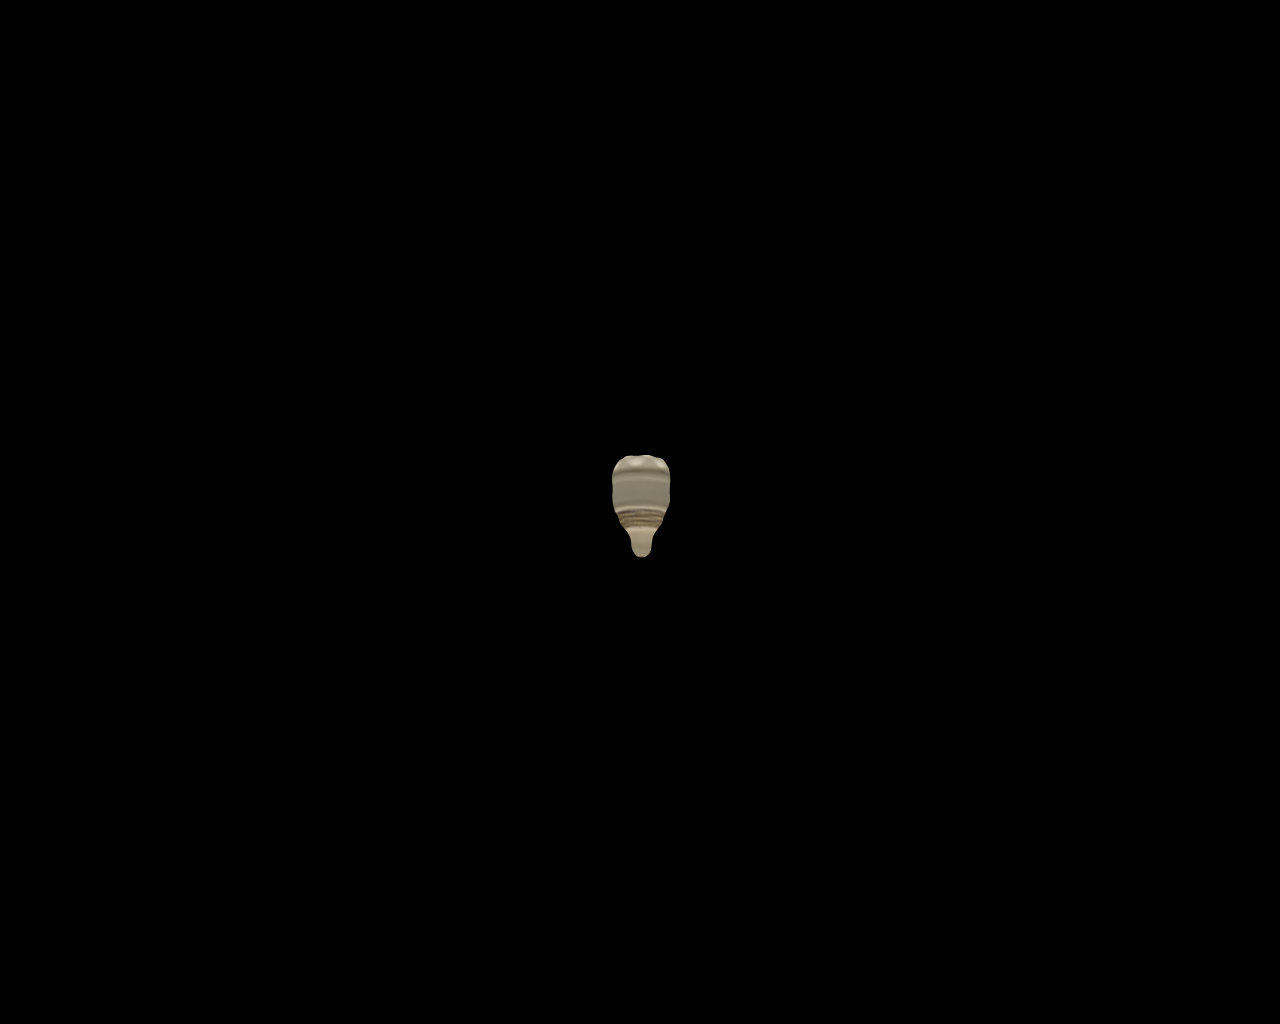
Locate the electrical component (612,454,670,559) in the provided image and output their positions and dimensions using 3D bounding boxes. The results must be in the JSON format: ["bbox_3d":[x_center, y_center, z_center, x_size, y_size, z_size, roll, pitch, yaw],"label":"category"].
[{"bbox_3d":[0.001,-0.003,0.650,0.035,0.061,0.035,0,-9,0],"label":"electrical component"}]
